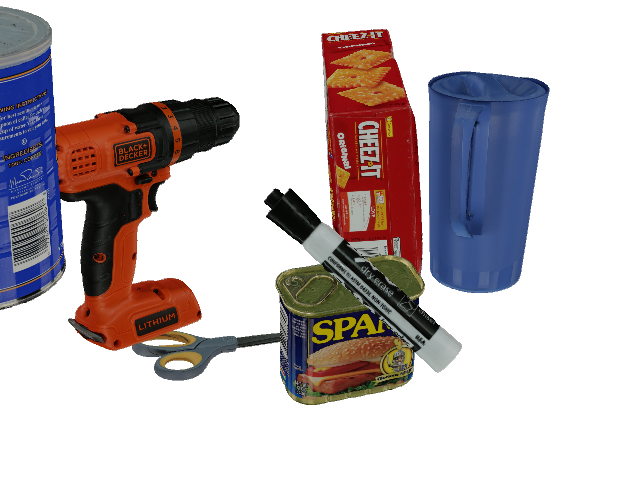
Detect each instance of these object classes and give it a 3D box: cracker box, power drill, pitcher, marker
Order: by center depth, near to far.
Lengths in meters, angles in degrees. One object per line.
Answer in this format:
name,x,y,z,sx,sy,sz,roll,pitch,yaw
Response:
marker,0.019,0.018,0.527,0.121,0.020,0.020,42,0,0
power drill,-0.139,-0.018,0.863,0.184,0.188,0.057,-18,26,-38
cracker box,0.042,-0.075,0.925,0.072,0.164,0.213,-4,27,2
pitcher,0.181,-0.063,1.218,0.149,0.243,0.145,-9,24,-22

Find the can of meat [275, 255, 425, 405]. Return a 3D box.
can of meat,0.020,0.065,0.764,0.102,0.084,0.057,-8,33,-15

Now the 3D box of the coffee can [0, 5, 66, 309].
coffee can,-0.193,-0.046,0.576,0.103,0.140,0.103,2,27,-1

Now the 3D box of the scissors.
scissors,-0.107,0.125,1.186,0.201,0.016,0.096,3,26,-16
